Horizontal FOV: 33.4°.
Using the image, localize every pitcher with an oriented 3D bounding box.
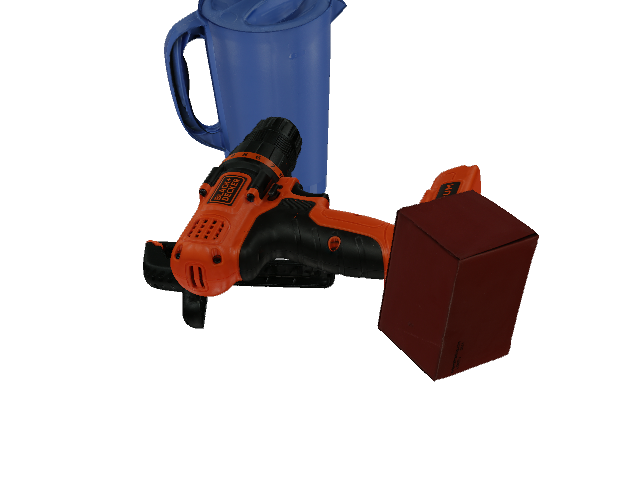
[{"bbox_3d":[-0.061,-0.145,1.117,0.149,0.243,0.144,15,42,20],"label":"pitcher"}]

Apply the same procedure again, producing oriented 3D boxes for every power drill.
[{"bbox_3d":[0.011,-0.022,0.727,0.188,0.057,0.184,5,40,17],"label":"power drill"}]

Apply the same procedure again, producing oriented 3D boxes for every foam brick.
[{"bbox_3d":[0.068,0.022,0.544,0.052,0.078,0.051,-15,39,-30],"label":"foam brick"}]

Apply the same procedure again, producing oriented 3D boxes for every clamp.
[{"bbox_3d":[-0.114,0.035,1.026,0.210,0.036,0.164,13,22,41],"label":"clamp"}]

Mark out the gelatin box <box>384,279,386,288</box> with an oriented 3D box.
[{"bbox_3d":[0.113,0.038,1.320,0.030,0.089,0.073,-26,35,-37],"label":"gelatin box"}]
